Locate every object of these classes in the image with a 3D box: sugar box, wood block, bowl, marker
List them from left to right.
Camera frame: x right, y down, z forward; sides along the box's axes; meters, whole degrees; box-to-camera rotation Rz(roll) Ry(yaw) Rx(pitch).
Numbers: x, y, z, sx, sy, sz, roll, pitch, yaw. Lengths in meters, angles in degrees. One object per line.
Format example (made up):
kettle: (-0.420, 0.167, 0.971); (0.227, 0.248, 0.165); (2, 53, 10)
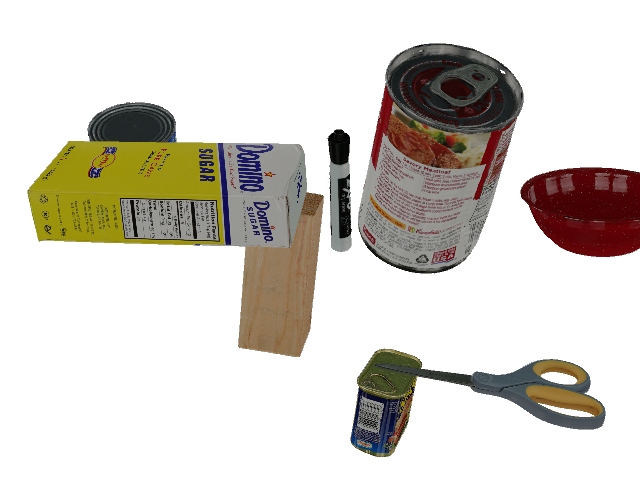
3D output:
sugar box: (-0.101, -0.035, 0.740); (0.176, 0.048, 0.093); (-1, 28, 7)
wood block: (-0.055, 0.041, 1.453); (0.090, 0.206, 0.090); (8, 22, 5)
marker: (0.017, -0.043, 0.932); (0.020, 0.121, 0.020); (-1, 37, 1)
bowl: (0.289, -0.026, 1.107); (0.162, 0.055, 0.162); (-2, 23, 1)

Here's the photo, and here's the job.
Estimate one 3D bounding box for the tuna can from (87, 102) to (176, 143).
tuna can: (-0.185, -0.099, 1.054); (0.086, 0.034, 0.086); (0, 41, 0)

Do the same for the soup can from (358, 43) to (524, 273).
soup can: (0.059, -0.040, 0.552); (0.068, 0.068, 0.102); (0, -44, -10)

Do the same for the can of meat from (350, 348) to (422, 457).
can of meat: (0.073, 0.185, 1.214); (0.057, 0.084, 0.102); (15, 24, 15)

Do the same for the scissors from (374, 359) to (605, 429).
scissors: (0.157, 0.120, 0.958); (0.202, 0.016, 0.096); (17, 29, 16)
